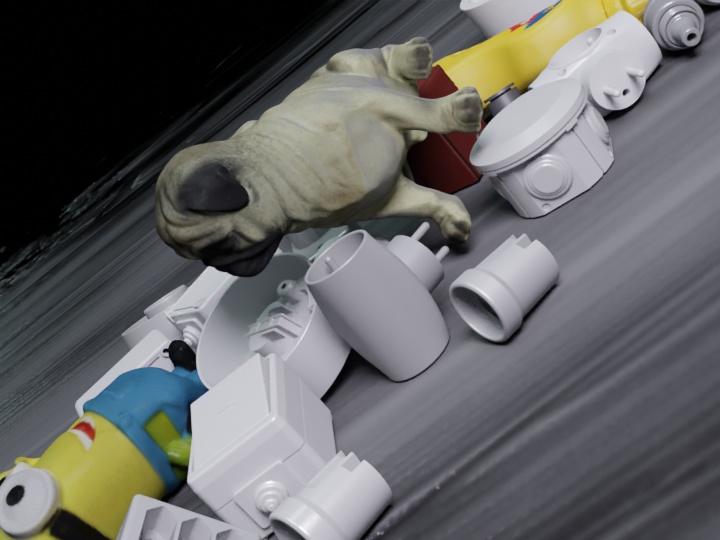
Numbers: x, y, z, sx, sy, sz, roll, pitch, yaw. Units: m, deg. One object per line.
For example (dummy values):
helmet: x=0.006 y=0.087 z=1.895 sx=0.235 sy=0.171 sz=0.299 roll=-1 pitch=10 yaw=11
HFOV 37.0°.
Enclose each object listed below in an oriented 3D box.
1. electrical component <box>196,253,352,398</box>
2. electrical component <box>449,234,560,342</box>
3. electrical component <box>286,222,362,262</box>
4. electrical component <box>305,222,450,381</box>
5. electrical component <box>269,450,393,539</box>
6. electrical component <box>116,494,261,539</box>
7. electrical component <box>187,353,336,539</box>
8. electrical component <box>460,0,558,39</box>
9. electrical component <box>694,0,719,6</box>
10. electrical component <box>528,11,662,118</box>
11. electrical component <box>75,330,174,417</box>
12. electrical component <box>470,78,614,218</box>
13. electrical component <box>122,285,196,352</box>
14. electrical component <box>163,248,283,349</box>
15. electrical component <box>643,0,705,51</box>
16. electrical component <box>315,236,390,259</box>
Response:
electrical component: x=-0.049 y=0.041 z=0.664 sx=0.099 sy=0.064 sz=0.099 roll=-44 pitch=27 yaw=30
electrical component: x=0.076 y=0.008 z=0.558 sx=0.046 sy=0.040 sz=0.040 roll=-42 pitch=18 yaw=-22
electrical component: x=-0.031 y=-0.027 z=0.781 sx=0.047 sy=0.075 sz=0.083 roll=-38 pitch=19 yaw=7
electrical component: x=0.021 y=0.008 z=0.604 sx=0.079 sy=0.077 sz=0.044 roll=-49 pitch=20 yaw=-23
electrical component: x=-0.012 y=0.112 z=0.497 sx=0.046 sy=0.040 sz=0.040 roll=-44 pitch=18 yaw=-27
electrical component: x=-0.092 y=0.159 z=0.515 sx=0.047 sy=0.066 sz=0.076 roll=-91 pitch=24 yaw=-66
electrical component: x=-0.054 y=0.095 z=0.576 sx=0.062 sy=0.061 sz=0.096 roll=-38 pitch=19 yaw=9
electrical component: x=0.147 y=-0.235 z=0.924 sx=0.108 sy=0.060 sz=0.108 roll=-35 pitch=20 yaw=15
electrical component: x=0.228 y=-0.201 z=0.721 sx=0.045 sy=0.045 sz=0.055 roll=-40 pitch=19 yaw=2
electrical component: x=0.156 y=-0.123 z=0.686 sx=0.077 sy=0.044 sz=0.079 roll=-40 pitch=19 yaw=3
electrical component: x=-0.155 y=0.097 z=0.762 sx=0.096 sy=0.061 sz=0.061 roll=-44 pitch=20 yaw=-11
electrical component: x=0.111 y=-0.075 z=0.654 sx=0.080 sy=0.051 sz=0.080 roll=-36 pitch=20 yaw=15
electrical component: x=-0.143 y=0.049 z=0.877 sx=0.099 sy=0.064 sz=0.099 roll=-33 pitch=7 yaw=5
electrical component: x=-0.093 y=0.028 z=0.797 sx=0.062 sy=0.061 sz=0.096 roll=-12 pitch=34 yaw=55
electrical component: x=0.203 y=-0.156 z=0.686 sx=0.035 sy=0.035 sz=0.061 roll=-35 pitch=23 yaw=16
electrical component: x=0.000 y=0.000 z=0.709 sx=0.045 sy=0.045 sz=0.055 roll=-47 pitch=20 yaw=-17
